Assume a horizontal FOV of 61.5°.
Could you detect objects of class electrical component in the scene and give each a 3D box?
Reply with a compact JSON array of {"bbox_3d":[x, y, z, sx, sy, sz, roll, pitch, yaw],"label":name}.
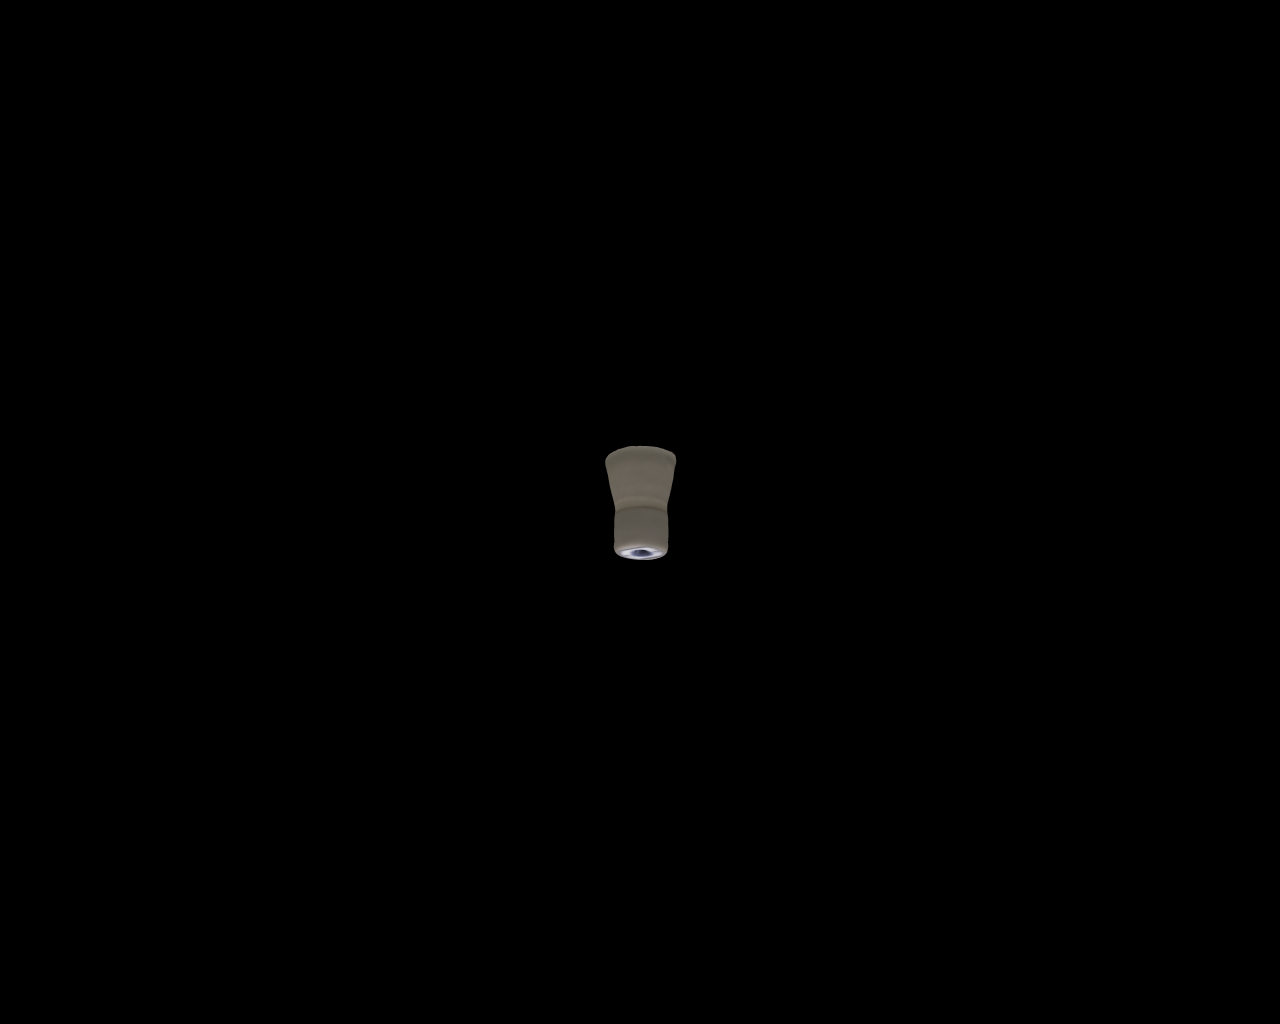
[{"bbox_3d":[0.001,-0.003,0.650,0.044,0.065,0.044,0,-19,0],"label":"electrical component"}]
